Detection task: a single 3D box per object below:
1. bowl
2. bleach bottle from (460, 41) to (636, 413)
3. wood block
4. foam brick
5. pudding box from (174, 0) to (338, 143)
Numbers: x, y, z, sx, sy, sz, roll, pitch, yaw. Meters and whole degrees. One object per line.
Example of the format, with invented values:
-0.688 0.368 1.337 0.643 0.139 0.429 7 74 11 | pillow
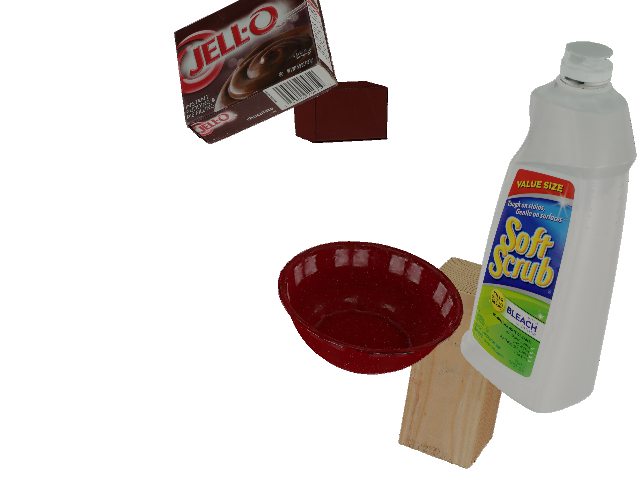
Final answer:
0.040 0.067 0.930 0.162 0.055 0.162 6 32 -4 | bowl
0.154 -0.011 0.711 0.068 0.251 0.103 -16 35 -27 | bleach bottle
0.159 0.137 1.205 0.090 0.206 0.090 17 22 22 | wood block
0.019 -0.123 1.016 0.078 0.051 0.053 -5 16 -22 | foam brick
-0.049 -0.133 0.782 0.114 0.090 0.039 -21 -30 17 | pudding box
